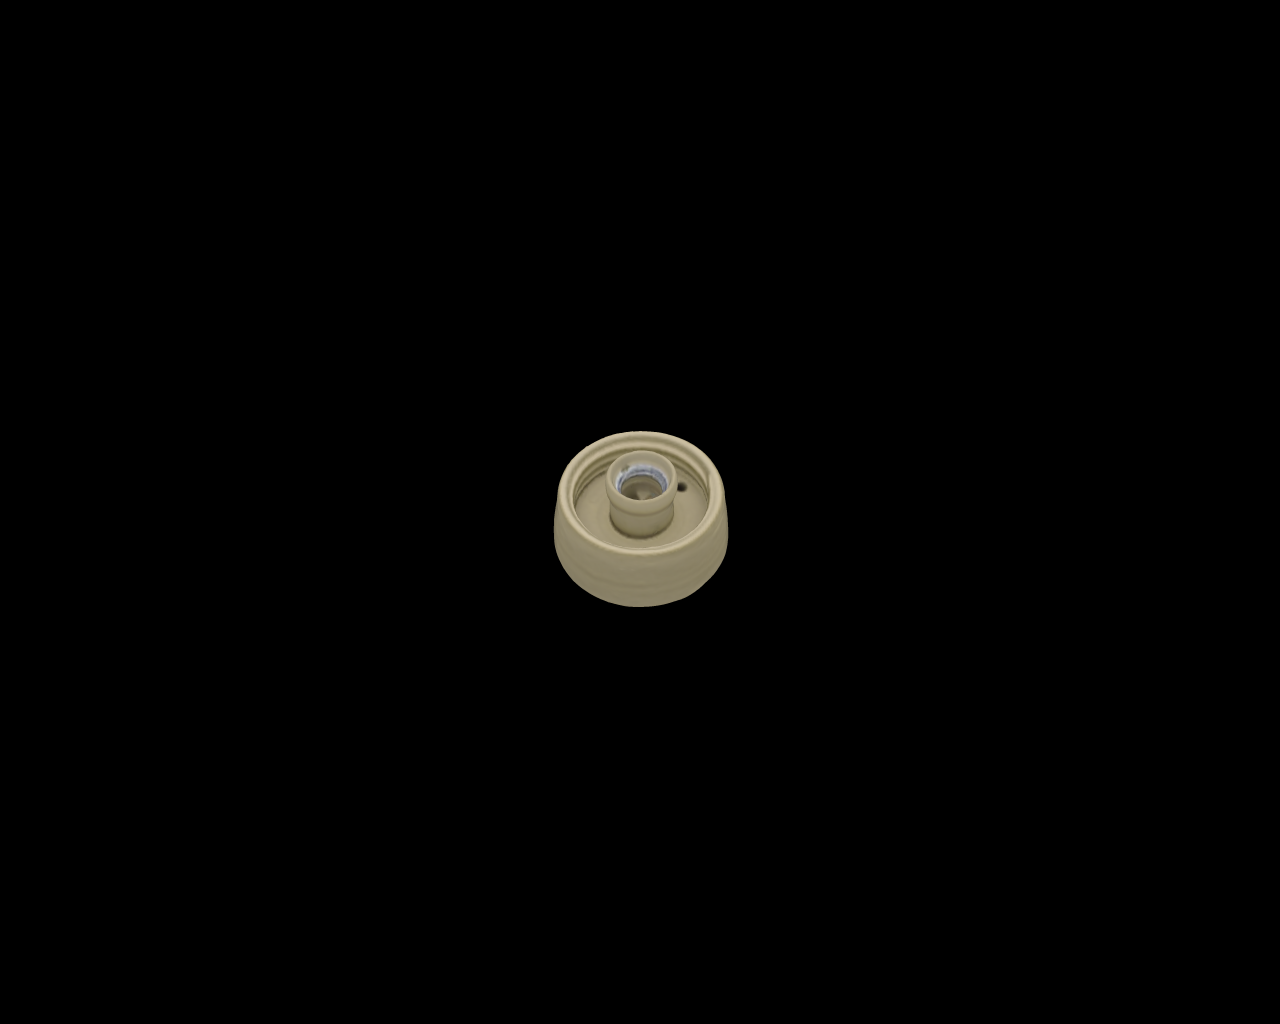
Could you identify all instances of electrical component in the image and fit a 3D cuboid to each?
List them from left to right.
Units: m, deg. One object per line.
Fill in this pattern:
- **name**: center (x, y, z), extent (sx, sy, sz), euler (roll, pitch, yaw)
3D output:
- **electrical component**: center (0.001, -0.003, 0.650), extent (0.108, 0.108, 0.060), euler (0, -40, 0)
